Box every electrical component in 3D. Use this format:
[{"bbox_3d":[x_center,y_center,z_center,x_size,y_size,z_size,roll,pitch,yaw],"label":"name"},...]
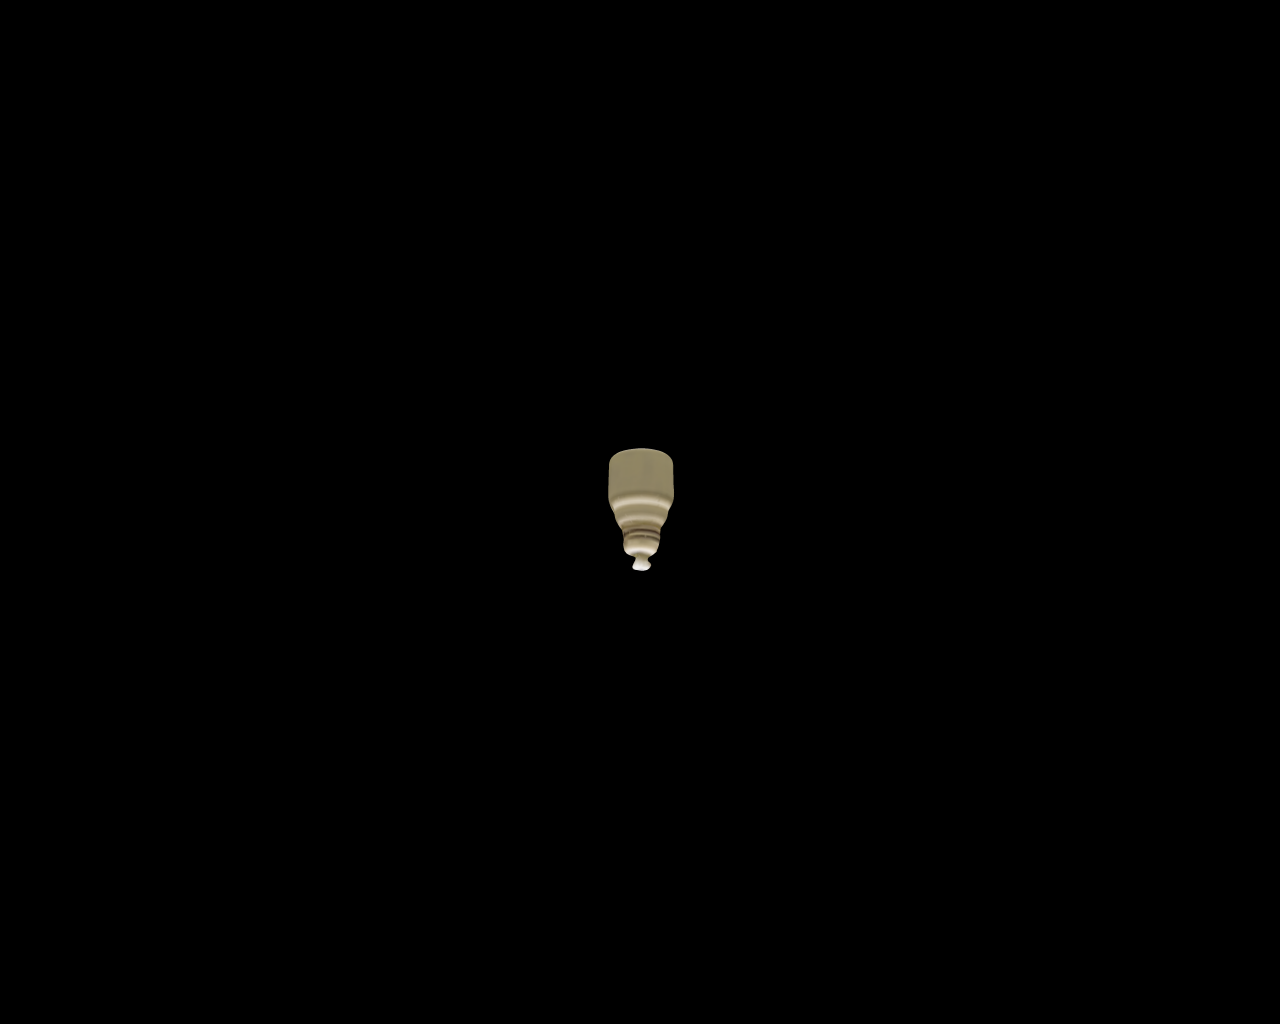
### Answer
[{"bbox_3d":[0.001,-0.003,0.650,0.040,0.078,0.040,0,-19,0],"label":"electrical component"}]
